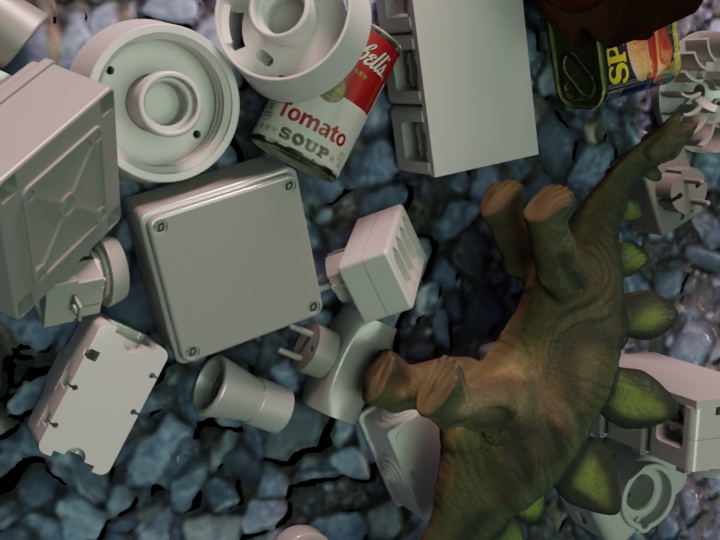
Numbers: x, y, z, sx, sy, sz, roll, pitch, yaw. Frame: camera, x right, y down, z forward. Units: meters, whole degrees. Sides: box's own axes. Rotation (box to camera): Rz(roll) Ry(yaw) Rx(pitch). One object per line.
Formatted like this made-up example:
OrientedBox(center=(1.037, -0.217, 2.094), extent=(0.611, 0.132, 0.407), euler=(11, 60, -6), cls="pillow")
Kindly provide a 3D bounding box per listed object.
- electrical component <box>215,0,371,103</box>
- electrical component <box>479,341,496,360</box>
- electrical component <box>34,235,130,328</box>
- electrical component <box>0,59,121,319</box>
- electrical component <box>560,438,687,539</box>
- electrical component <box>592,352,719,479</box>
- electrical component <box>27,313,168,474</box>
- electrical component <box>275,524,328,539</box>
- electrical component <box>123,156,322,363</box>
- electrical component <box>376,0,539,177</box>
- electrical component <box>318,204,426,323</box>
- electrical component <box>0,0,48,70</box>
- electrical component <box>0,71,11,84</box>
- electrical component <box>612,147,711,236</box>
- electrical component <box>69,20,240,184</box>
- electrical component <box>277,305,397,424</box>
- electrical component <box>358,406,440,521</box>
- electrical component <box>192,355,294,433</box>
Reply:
OrientedBox(center=(-0.043, -0.159, 0.691), extent=(0.099, 0.064, 0.099), euler=(-2, 84, 15), cls="electrical component")
OrientedBox(center=(0.147, 0.082, 0.855), extent=(0.096, 0.061, 0.061), euler=(-13, 105, -23), cls="electrical component")
OrientedBox(center=(-0.181, 0.004, 0.687), extent=(0.055, 0.066, 0.048), euler=(-13, 139, -31), cls="electrical component")
OrientedBox(center=(-0.192, -0.047, 0.624), extent=(0.108, 0.056, 0.108), euler=(-55, 162, -43), cls="electrical component")
OrientedBox(center=(0.226, 0.182, 0.912), extent=(0.095, 0.059, 0.053), euler=(-37, 112, -16), cls="electrical component")
OrientedBox(center=(0.248, 0.113, 0.859), extent=(0.089, 0.150, 0.061), euler=(-2, 98, -25), cls="electrical component")
OrientedBox(center=(-0.173, 0.077, 0.703), extent=(0.050, 0.056, 0.089), euler=(29, 86, -27), cls="electrical component")
OrientedBox(center=(-0.037, 0.217, 0.793), extent=(0.045, 0.055, 0.045), euler=(-5, 101, -25), cls="electrical component")
OrientedBox(center=(-0.090, -0.008, 0.722), extent=(0.109, 0.056, 0.108), euler=(-20, 115, -21), cls="electrical component")
OrientedBox(center=(0.067, -0.150, 0.775), extent=(0.089, 0.062, 0.150), euler=(-14, 105, -23), cls="electrical component")
OrientedBox(center=(0.000, 0.000, 0.768), extent=(0.076, 0.083, 0.047), euler=(-19, 112, 19), cls="electrical component")
OrientedBox(center=(-0.227, -0.158, 0.645), extent=(0.065, 0.044, 0.044), euler=(40, 81, -21), cls="electrical component")
OrientedBox(center=(-0.272, -0.061, 0.627), extent=(0.089, 0.062, 0.150), euler=(24, 88, -27), cls="electrical component")
OrientedBox(center=(0.254, -0.066, 0.871), extent=(0.047, 0.077, 0.065), euler=(-29, 110, -18), cls="electrical component")
OrientedBox(center=(-0.129, -0.107, 0.688), extent=(0.108, 0.060, 0.108), euler=(-5, 101, -25), cls="electrical component")
OrientedBox(center=(-0.022, 0.062, 0.780), extent=(0.079, 0.043, 0.077), euler=(25, 88, -26), cls="electrical component")
OrientedBox(center=(0.058, 0.132, 0.828), extent=(0.100, 0.048, 0.099), euler=(-29, 111, -19), cls="electrical component")
OrientedBox(center=(-0.080, 0.091, 0.759), extent=(0.065, 0.044, 0.044), euler=(25, 88, -32), cls="electrical component")
